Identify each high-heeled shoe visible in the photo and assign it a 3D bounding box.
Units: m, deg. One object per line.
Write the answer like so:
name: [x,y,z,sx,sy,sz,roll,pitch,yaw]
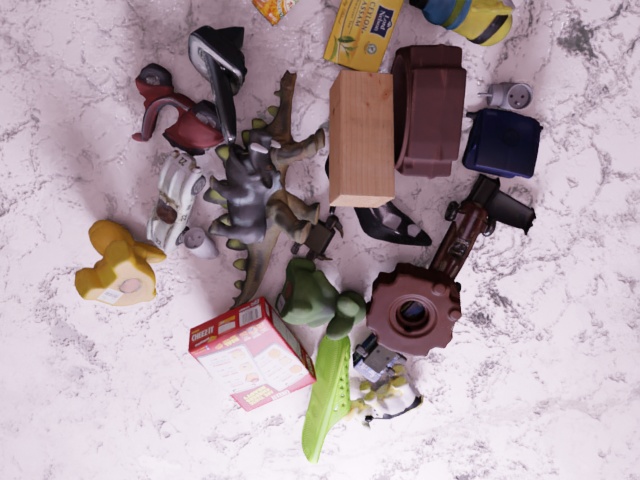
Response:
high-heeled shoe: [0.114,-0.083,0.994,0.248,0.086,0.145,20,76,-23]

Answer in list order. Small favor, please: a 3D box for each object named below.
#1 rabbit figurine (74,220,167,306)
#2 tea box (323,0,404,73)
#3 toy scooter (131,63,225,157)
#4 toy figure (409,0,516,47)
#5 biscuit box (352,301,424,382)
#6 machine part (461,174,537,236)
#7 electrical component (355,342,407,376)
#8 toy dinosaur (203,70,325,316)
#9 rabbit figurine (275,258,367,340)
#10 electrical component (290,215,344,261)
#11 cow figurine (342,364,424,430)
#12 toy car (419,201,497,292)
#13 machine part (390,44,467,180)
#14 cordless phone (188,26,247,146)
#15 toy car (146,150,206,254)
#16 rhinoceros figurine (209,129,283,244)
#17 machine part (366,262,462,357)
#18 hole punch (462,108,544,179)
rabbit figurine: [-0.361,0.029,0.985,0.122,0.173,0.162,-50,145,15]
tea box: [0.076,-0.367,0.891,0.098,0.068,0.169,17,106,-5]
toy scooter: [-0.257,-0.205,0.942,0.184,0.075,0.135,35,106,-7]
toy figure: [0.229,-0.373,0.869,0.180,0.082,0.089,5,148,-19]
biscuit box: [0.148,0.189,1.065,0.059,0.063,0.202,38,104,-9]
machine part: [0.339,-0.063,1.000,0.139,0.039,0.084,29,100,-6]
electrical component: [0.116,0.220,1.031,0.094,0.021,0.063,37,104,-6]
toy dinosaur: [-0.101,-0.064,0.964,0.199,0.105,0.470,12,103,14]
rabbit figurine: [0.020,0.114,1.012,0.170,0.159,0.121,13,97,-19]
electrical component: [-0.002,-0.005,1.019,0.078,0.045,0.102,29,104,21]
cow figurine: [0.125,0.339,1.112,0.167,0.068,0.098,-31,110,10]
toy car: [0.245,0.024,0.985,0.089,0.053,0.202,24,101,-7]
machine part: [0.163,-0.208,0.869,0.087,0.201,0.201,2,108,-3]
cordless phone: [-0.159,-0.240,0.880,0.089,0.146,0.184,-10,91,-14]
toy car: [-0.262,-0.066,0.966,0.074,0.056,0.201,36,124,17]
rhinoceros figurine: [-0.116,-0.085,0.870,0.112,0.073,0.190,14,108,18]
machine part: [0.168,0.129,0.975,0.179,0.056,0.179,4,112,9]
hole punch: [0.322,-0.167,0.943,0.142,0.092,0.115,12,103,0]
